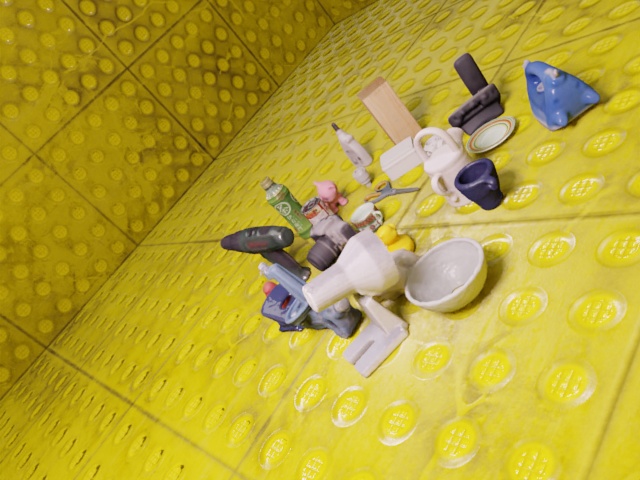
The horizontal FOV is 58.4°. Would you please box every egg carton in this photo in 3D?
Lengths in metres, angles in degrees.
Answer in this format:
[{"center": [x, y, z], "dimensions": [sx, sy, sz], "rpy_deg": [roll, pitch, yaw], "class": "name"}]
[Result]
[{"center": [0.148, 0.080, 1.221], "dimensions": [0.150, 0.069, 0.107], "rpy_deg": [-21, 32, 39], "class": "egg carton"}]

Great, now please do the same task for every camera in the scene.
[{"center": [0.014, 0.005, 1.504], "dimensions": [0.137, 0.101, 0.142], "rpy_deg": [-50, 26, -16], "class": "camera"}]

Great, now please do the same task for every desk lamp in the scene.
[{"center": [0.079, 0.115, 1.092], "dimensions": [0.203, 0.214, 0.117], "rpy_deg": [-46, 25, -7], "class": "desk lamp"}]

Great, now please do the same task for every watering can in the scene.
[{"center": [0.285, -0.180, 1.288], "dimensions": [0.100, 0.194, 0.173], "rpy_deg": [-28, 29, 30], "class": "watering can"}]

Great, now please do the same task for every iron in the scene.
[{"center": [0.510, -0.350, 1.291], "dimensions": [0.118, 0.142, 0.258], "rpy_deg": [-37, 25, 12], "class": "iron"}]

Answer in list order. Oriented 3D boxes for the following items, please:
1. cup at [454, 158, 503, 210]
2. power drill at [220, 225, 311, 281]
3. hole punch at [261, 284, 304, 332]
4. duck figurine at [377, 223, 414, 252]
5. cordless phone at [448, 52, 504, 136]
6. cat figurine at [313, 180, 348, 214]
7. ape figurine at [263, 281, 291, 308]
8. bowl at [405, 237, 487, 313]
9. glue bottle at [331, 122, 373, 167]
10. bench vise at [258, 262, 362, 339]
[{"center": [0.348, -0.107, 1.194], "dimensions": [0.092, 0.095, 0.117], "rpy_deg": [-44, 25, -3], "class": "cup"}, {"center": [-0.134, 0.044, 1.531], "dimensions": [0.229, 0.209, 0.076], "rpy_deg": [-20, 33, 41], "class": "power drill"}, {"center": [-0.073, 0.160, 1.395], "dimensions": [0.100, 0.091, 0.109], "rpy_deg": [-12, 39, 48], "class": "hole punch"}, {"center": [0.162, 0.007, 1.299], "dimensions": [0.077, 0.086, 0.104], "rpy_deg": [-23, 31, 36], "class": "duck figurine"}, {"center": [0.376, -0.379, 1.485], "dimensions": [0.147, 0.185, 0.094], "rpy_deg": [-38, 25, 9], "class": "cordless phone"}, {"center": [0.022, -0.143, 1.712], "dimensions": [0.067, 0.118, 0.127], "rpy_deg": [-42, 25, 0], "class": "cat figurine"}, {"center": [-0.113, 0.144, 1.481], "dimensions": [0.077, 0.092, 0.076], "rpy_deg": [-7, 43, 52], "class": "ape figurine"}, {"center": [0.247, 0.078, 1.071], "dimensions": [0.167, 0.075, 0.167], "rpy_deg": [-33, 26, 19], "class": "bowl"}, {"center": [0.092, -0.302, 1.798], "dimensions": [0.037, 0.173, 0.078], "rpy_deg": [-51, 26, -18], "class": "glue bottle"}, {"center": [-0.021, 0.113, 1.237], "dimensions": [0.206, 0.220, 0.121], "rpy_deg": [-22, 32, 38], "class": "bench vise"}]
